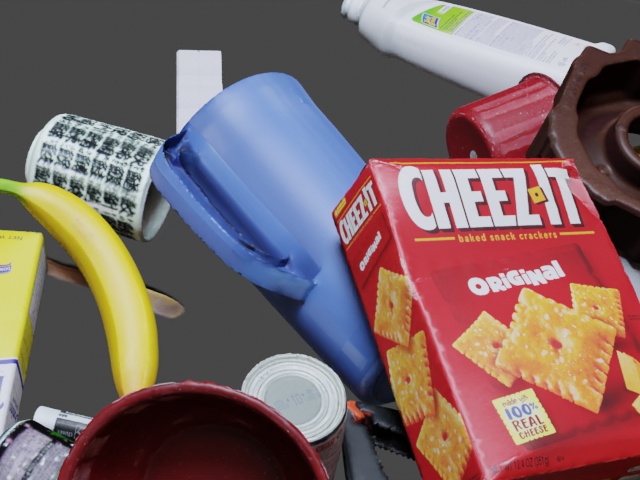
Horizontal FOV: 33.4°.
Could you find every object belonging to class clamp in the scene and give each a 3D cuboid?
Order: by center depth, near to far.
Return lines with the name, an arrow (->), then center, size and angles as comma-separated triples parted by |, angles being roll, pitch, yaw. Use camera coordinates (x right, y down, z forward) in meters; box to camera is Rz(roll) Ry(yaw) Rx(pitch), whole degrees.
clamp -> 0.092, 0.166, 0.660 | 0.164, 0.036, 0.210 | -22, 44, -24

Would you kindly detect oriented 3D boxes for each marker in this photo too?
marker -> -0.132, 0.134, 0.716 | 0.121, 0.020, 0.020 | 12, 49, 3

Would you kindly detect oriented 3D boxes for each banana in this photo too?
banana -> -0.162, 0.030, 0.770 | 0.069, 0.037, 0.198 | -28, 77, -35

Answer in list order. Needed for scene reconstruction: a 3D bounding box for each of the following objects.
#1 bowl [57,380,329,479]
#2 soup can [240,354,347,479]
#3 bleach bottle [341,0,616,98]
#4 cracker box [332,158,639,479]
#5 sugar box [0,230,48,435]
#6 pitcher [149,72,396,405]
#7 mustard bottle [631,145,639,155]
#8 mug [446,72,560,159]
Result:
bowl -> -0.065, 0.154, 0.603 | 0.162, 0.162, 0.055 | 16, 6, 7
soup can -> -0.021, 0.128, 0.679 | 0.068, 0.102, 0.068 | 3, 49, -4
bleach bottle -> 0.139, -0.182, 0.998 | 0.251, 0.068, 0.102 | 25, 39, 20
cracker box -> 0.118, 0.051, 0.657 | 0.163, 0.072, 0.214 | -2, 59, -27
sugar box -> -0.249, 0.071, 0.739 | 0.093, 0.048, 0.176 | 2, 48, -5
pitcher -> -0.005, 0.001, 0.774 | 0.149, 0.145, 0.243 | -35, 63, -13
mustard bottle -> 0.272, -0.038, 0.865 | 0.191, 0.096, 0.058 | -9, 51, -14
mug -> 0.155, -0.088, 0.908 | 0.081, 0.093, 0.117 | -22, 24, -18
